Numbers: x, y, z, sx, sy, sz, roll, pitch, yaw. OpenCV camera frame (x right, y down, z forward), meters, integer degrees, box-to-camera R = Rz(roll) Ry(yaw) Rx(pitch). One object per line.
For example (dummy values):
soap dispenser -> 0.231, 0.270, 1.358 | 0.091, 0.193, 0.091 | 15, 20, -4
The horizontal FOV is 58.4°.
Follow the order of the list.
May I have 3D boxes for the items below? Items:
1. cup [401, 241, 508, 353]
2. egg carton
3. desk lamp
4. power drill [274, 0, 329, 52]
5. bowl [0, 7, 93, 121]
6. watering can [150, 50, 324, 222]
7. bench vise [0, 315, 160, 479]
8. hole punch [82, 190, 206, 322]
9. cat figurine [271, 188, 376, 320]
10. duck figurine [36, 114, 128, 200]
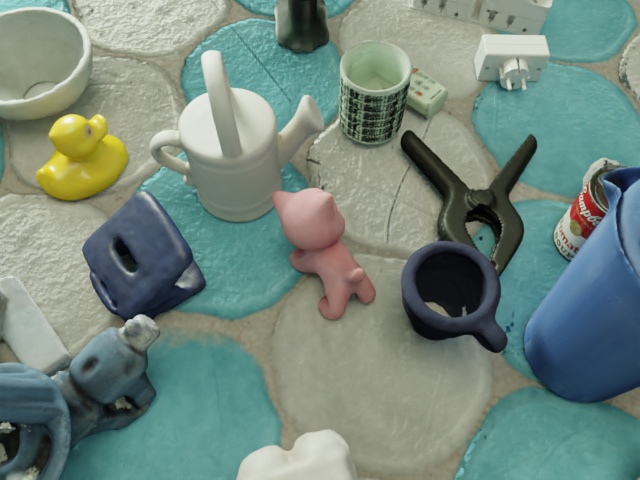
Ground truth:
cup -> 0.128, 0.070, 0.554 | 0.092, 0.095, 0.117 | -33, 66, -17
egg carton -> -0.010, 0.241, 0.471 | 0.107, 0.069, 0.150 | -15, 62, -9
desk lamp -> -0.340, 0.029, 0.500 | 0.118, 0.213, 0.203 | -38, 68, -19
power drill -> -0.025, -0.360, 0.724 | 0.075, 0.208, 0.229 | -5, 61, -3
bowl -> -0.355, -0.205, 0.708 | 0.167, 0.075, 0.167 | 1, 61, -1
watering can -> -0.086, -0.113, 0.594 | 0.173, 0.194, 0.100 | -28, 65, -15
bench vise -> -0.232, 0.121, 0.447 | 0.121, 0.220, 0.208 | 24, 63, 12
hole punch -> -0.181, 0.022, 0.577 | 0.101, 0.091, 0.108 | -32, 66, -17
cat figurine -> 0.005, 0.002, 0.576 | 0.067, 0.118, 0.127 | -30, 66, -16
duck figurine -> -0.276, -0.101, 0.646 | 0.105, 0.086, 0.077 | -39, 68, -20
